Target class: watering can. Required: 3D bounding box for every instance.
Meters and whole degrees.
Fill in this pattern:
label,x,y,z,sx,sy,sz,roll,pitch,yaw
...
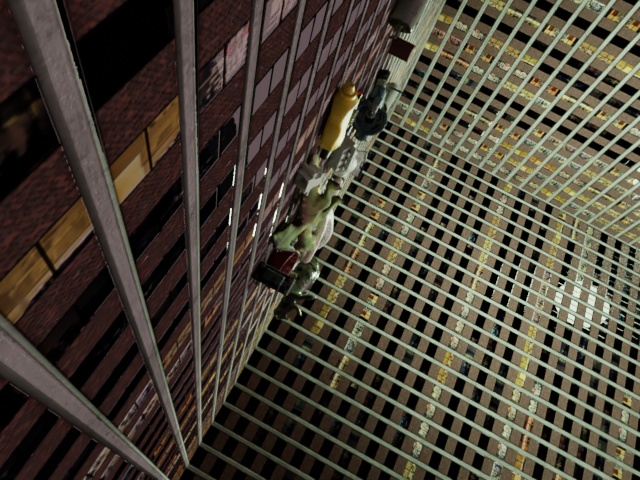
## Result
label,x,y,z,sx,sy,sz,roll,pitch,yaw
watering can,0.005,-0.087,1.724,0.229,0.104,0.341,-92,-157,-63

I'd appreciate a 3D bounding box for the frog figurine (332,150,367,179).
label,x,y,z,sx,sy,sz,roll,pitch,yaw
frog figurine,0.088,-0.296,1.938,0.160,0.125,0.135,-4,141,-42

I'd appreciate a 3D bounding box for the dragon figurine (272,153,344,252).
label,x,y,z,sx,sy,sz,roll,pitch,yaw
dragon figurine,-0.051,-0.069,1.466,0.245,0.123,0.403,-55,159,-12
